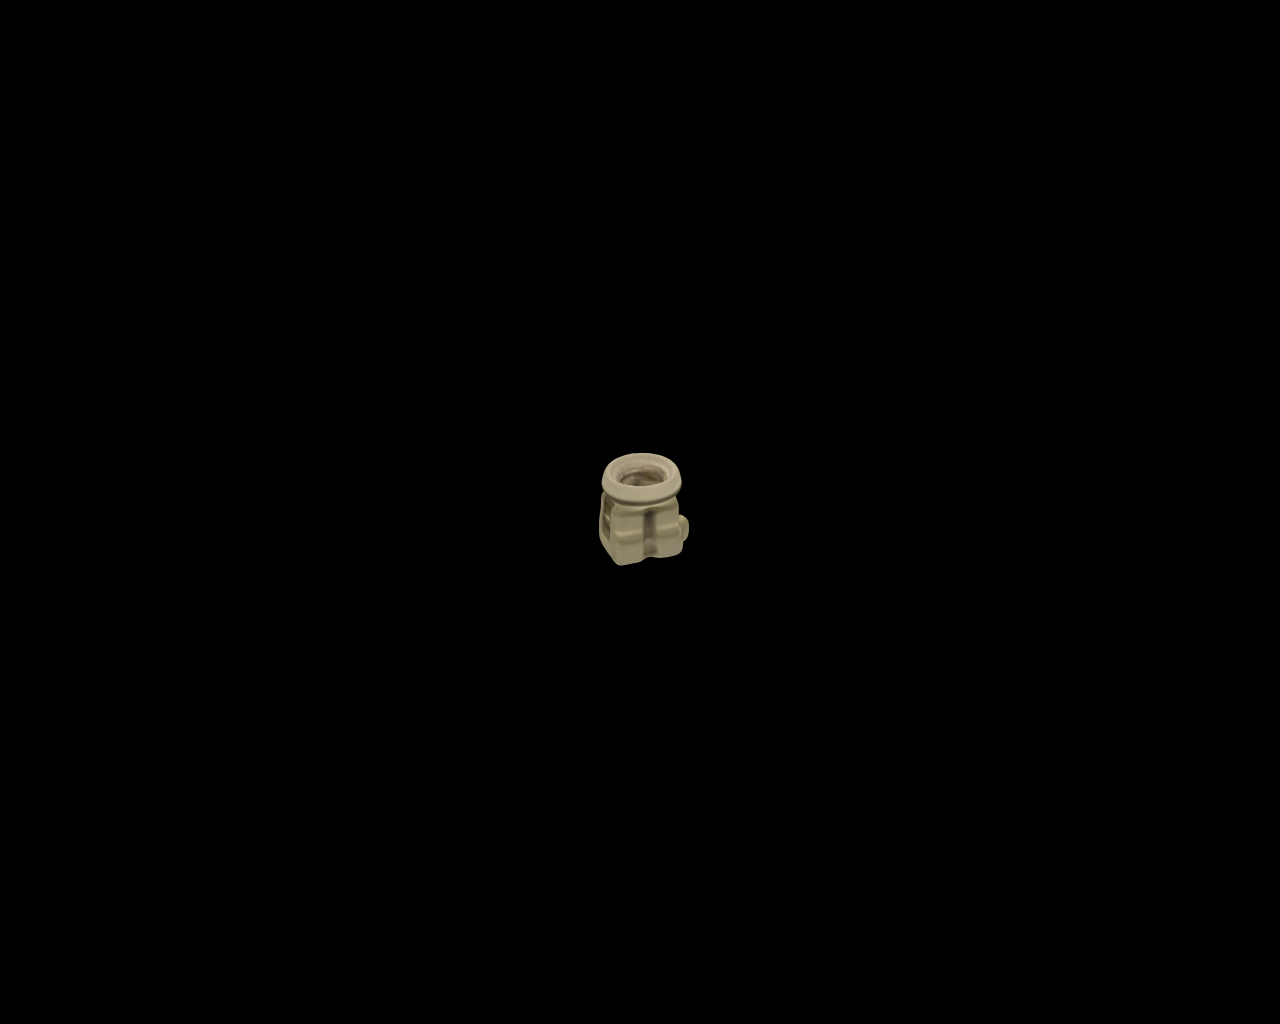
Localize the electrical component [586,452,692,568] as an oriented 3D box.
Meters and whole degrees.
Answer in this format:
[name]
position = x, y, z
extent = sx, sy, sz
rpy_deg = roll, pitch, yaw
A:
[electrical component]
position = 0.001, -0.003, 0.650
extent = 0.066, 0.055, 0.048
rpy_deg = -11, 32, -18
